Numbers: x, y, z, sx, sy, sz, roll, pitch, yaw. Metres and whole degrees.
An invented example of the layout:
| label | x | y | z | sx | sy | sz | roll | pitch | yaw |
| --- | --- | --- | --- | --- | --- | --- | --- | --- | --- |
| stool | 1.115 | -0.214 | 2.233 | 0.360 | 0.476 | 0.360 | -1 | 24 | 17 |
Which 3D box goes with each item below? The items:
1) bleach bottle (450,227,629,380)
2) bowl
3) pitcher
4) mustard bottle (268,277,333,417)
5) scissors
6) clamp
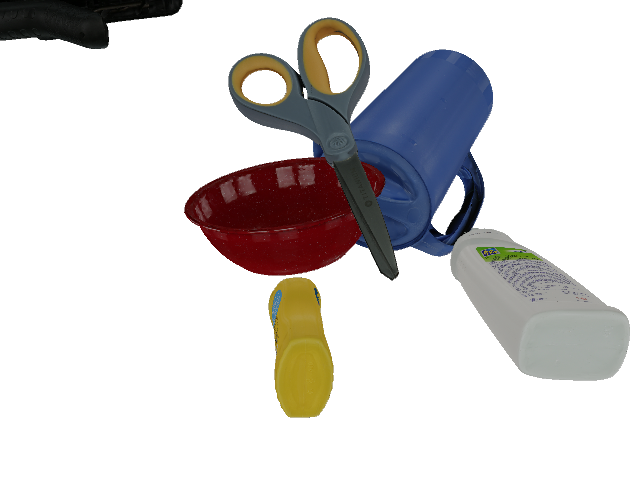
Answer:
| label | x | y | z | sx | sy | sz | roll | pitch | yaw |
| --- | --- | --- | --- | --- | --- | --- | --- | --- | --- |
| bleach bottle | 0.190 | 0.044 | 1.005 | 0.102 | 0.068 | 0.251 | 3 | 20 | -11 |
| bowl | -0.025 | -0.015 | 0.858 | 0.162 | 0.055 | 0.162 | -8 | 22 | 3 |
| pitcher | 0.106 | -0.099 | 1.145 | 0.145 | 0.149 | 0.242 | 8 | 38 | 27 |
| mustard bottle | -0.024 | 0.094 | 1.119 | 0.058 | 0.096 | 0.191 | -2 | 27 | -5 |
| scissors | -0.008 | -0.054 | 0.613 | 0.096 | 0.201 | 0.016 | -8 | -38 | 9 |
| clamp | -0.191 | -0.172 | 0.798 | 0.172 | 0.039 | 0.120 | 12 | 23 | 28 |
